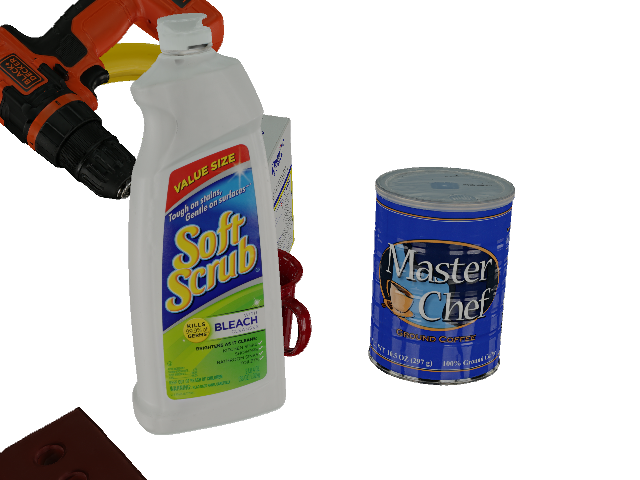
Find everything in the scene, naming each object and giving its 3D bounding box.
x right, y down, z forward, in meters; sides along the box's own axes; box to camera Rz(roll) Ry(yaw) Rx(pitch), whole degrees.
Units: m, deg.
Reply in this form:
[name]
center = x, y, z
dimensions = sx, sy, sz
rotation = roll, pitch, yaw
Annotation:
[coffee can]
center = 0.090, 0.024, 0.808
dimensions = 0.103, 0.140, 0.103
rotation = 1, 18, -1
[foam brick]
center = -0.110, 0.127, 0.494
dimensions = 0.052, 0.051, 0.078
rotation = -29, 43, -29
[mug]
center = -0.055, 0.062, 0.933
dimensions = 0.117, 0.081, 0.093
rotation = 22, 30, 31
[bleach bottle]
center = -0.079, -0.010, 0.655
dimensions = 0.102, 0.251, 0.068
rotation = -10, 21, -14
[sugar box]
center = -0.061, -0.038, 1.136
dimensions = 0.048, 0.176, 0.093
rotation = 9, 44, 13
[banana]
center = -0.197, -0.164, 1.045
dimensions = 0.197, 0.070, 0.037
rotation = -7, -39, -31
[power drill]
center = -0.163, -0.135, 0.830
dimensions = 0.187, 0.184, 0.057
rotation = -42, -12, -32
